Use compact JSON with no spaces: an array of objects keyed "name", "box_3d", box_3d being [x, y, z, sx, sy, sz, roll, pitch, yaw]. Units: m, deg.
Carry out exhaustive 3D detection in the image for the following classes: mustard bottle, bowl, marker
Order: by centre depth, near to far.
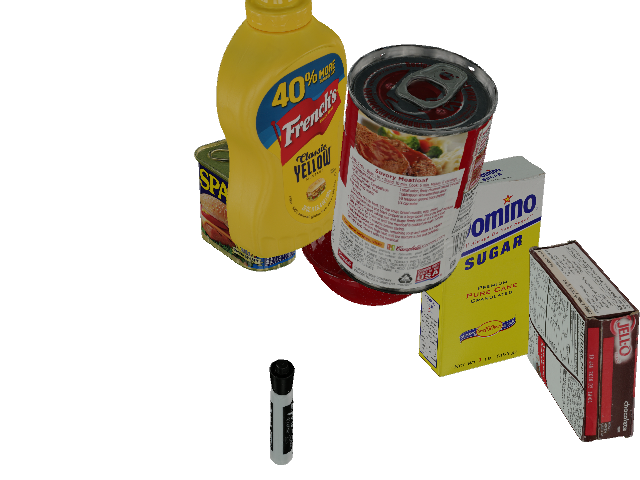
[{"name":"mustard bottle","box_3d":[-0.023,-0.087,0.694,0.096,0.192,0.058,-31,45,-32]},{"name":"marker","box_3d":[-0.030,0.134,0.831,0.020,0.020,0.121,1,-45,-1]},{"name":"bowl","box_3d":[0.059,0.025,1.195,0.162,0.055,0.162,0,32,0]}]

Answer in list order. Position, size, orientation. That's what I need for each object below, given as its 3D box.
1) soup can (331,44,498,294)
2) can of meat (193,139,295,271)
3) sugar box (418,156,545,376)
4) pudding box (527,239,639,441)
[{"name":"soup can","box_3d":[0.042,-0.032,0.511,0.068,0.102,0.068,3,43,-3]},{"name":"can of meat","box_3d":[-0.064,-0.030,0.928,0.057,0.084,0.102,-21,37,-33]},{"name":"sugar box","box_3d":[0.134,0.023,0.897,0.093,0.176,0.048,-13,32,-20]},{"name":"pudding box","box_3d":[0.169,0.063,0.696,0.039,0.090,0.113,-7,24,-7]}]
